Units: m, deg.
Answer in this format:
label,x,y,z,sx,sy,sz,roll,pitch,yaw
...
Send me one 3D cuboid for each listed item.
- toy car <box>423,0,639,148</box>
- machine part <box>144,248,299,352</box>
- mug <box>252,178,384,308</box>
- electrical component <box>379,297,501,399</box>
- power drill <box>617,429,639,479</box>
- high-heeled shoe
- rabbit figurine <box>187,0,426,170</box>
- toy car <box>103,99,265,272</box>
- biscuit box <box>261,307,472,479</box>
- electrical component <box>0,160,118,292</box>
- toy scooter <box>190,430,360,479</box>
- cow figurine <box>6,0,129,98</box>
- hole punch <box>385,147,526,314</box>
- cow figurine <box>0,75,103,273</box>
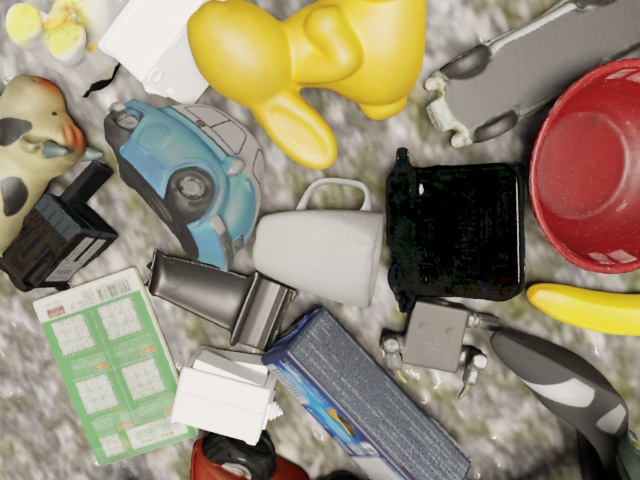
label,x,y,z,sx,sy,sz,roll,pitch,yaw
toy car,0.183,-0.147,0.445,0.202,0.056,0.073,-27,102,8
machine part,-0.097,0.053,0.500,0.139,0.039,0.084,24,104,-1
mug,-0.001,-0.001,0.467,0.107,0.081,0.109,7,89,9
electrical component,0.106,0.094,0.488,0.102,0.045,0.078,17,100,1
power drill,0.165,0.222,0.395,0.232,0.086,0.207,29,119,-28
high-heeled shoe,0.222,0.187,0.476,0.249,0.086,0.145,31,101,-4
rabbit figurine,-0.015,-0.145,0.423,0.173,0.122,0.162,-11,127,-19
toy car,-0.102,-0.059,0.457,0.103,0.109,0.162,-37,72,-22
biscuit box,0.041,0.153,0.482,0.202,0.059,0.063,48,53,-4
electrical component,-0.220,-0.011,0.479,0.048,0.075,0.119,44,87,6
toy scooter,-0.053,0.262,0.510,0.184,0.075,0.135,28,100,-5
cow figurine,-0.182,-0.208,0.449,0.068,0.098,0.167,17,80,7
hole punch,0.121,-0.012,0.462,0.116,0.092,0.142,2,102,30
cow figurine,-0.281,-0.053,0.474,0.127,0.085,0.194,27,97,6
